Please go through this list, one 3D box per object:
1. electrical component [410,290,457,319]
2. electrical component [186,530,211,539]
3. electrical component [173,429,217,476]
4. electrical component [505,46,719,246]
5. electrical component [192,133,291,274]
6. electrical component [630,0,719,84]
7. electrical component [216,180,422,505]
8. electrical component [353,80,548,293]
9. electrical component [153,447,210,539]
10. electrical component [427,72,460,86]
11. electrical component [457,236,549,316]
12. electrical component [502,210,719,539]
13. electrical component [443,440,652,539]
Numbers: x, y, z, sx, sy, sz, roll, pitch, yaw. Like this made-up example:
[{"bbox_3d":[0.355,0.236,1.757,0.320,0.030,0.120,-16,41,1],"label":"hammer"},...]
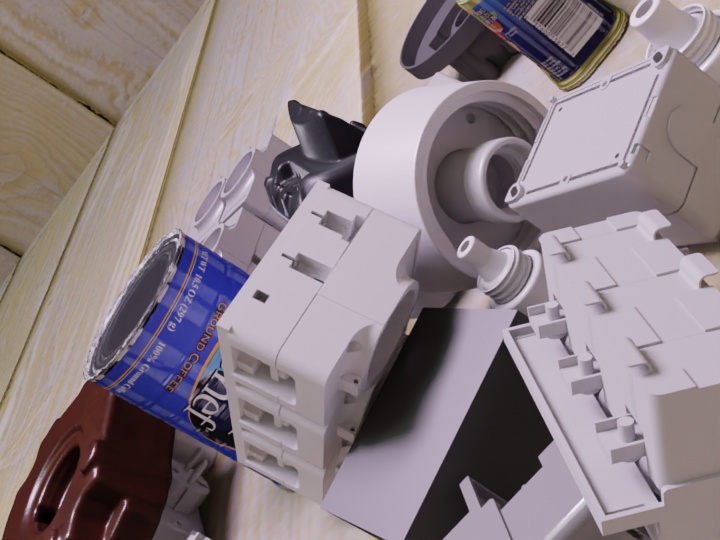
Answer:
[{"bbox_3d":[0.025,-0.008,0.603,0.040,0.078,0.040,-26,27,15],"label":"electrical component"},{"bbox_3d":[-0.100,0.186,0.649,0.046,0.040,0.040,-57,19,-19],"label":"electrical component"},{"bbox_3d":[-0.159,0.135,0.834,0.113,0.057,0.078,-42,25,35],"label":"electrical component"},{"bbox_3d":[0.114,-0.043,0.465,0.096,0.061,0.061,-15,46,62],"label":"electrical component"},{"bbox_3d":[-0.112,-0.025,0.962,0.105,0.060,0.186,-37,28,43],"label":"electrical component"},{"bbox_3d":[0.146,-0.096,0.469,0.048,0.062,0.048,-47,22,26],"label":"electrical component"},{"bbox_3d":[-0.015,0.043,0.525,0.089,0.062,0.150,-57,-15,-29],"label":"electrical component"},{"bbox_3d":[0.058,-0.042,0.534,0.060,0.108,0.108,-2,57,59],"label":"electrical component"},{"bbox_3d":[-0.129,0.156,0.740,0.075,0.047,0.083,-54,24,6],"label":"electrical component"},{"bbox_3d":[0.053,-0.077,0.677,0.076,0.047,0.065,-55,20,7],"label":"electrical component"},{"bbox_3d":[0.071,0.005,0.491,0.035,0.061,0.035,-47,22,26],"label":"electrical component"},{"bbox_3d":[0.099,0.030,0.366,0.079,0.063,0.121,-14,26,-1],"label":"electrical component"},{"bbox_3d":[0.069,0.099,0.384,0.063,0.042,0.081,-48,22,12],"label":"electrical component"}]
